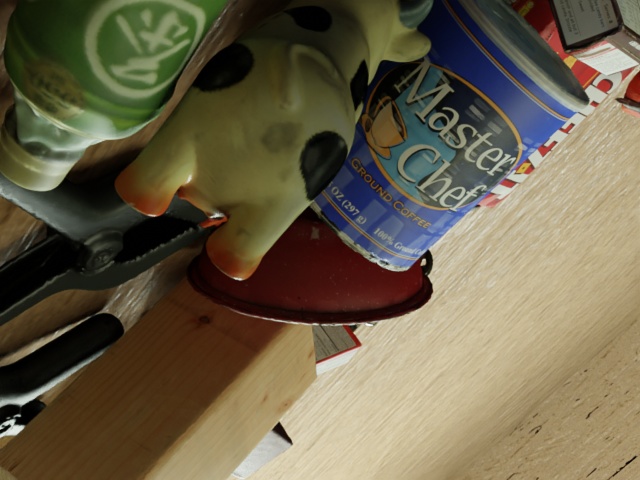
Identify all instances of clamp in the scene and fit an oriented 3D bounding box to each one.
[{"bbox_3d":[-0.201,0.098,0.677,0.120,0.039,0.171,-54,162,21],"label":"clamp"},{"bbox_3d":[-0.128,-0.007,0.573,0.209,0.036,0.165,-21,154,-43],"label":"clamp"}]

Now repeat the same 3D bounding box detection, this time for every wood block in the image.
[{"bbox_3d":[-0.100,0.116,0.705,0.205,0.091,0.090,-45,149,-31],"label":"wood block"}]

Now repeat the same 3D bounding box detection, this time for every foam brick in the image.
[{"bbox_3d":[-0.062,0.144,0.818,0.051,0.053,0.078,-35,157,-1],"label":"foam brick"}]

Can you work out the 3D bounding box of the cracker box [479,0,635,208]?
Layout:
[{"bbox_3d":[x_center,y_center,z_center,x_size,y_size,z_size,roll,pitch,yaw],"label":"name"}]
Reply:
[{"bbox_3d":[0.120,-0.099,0.747,0.164,0.072,0.213,-46,159,21],"label":"cracker box"}]

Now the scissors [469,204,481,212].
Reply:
[{"bbox_3d":[0.014,0.005,0.791,0.202,0.016,0.096,-27,155,21],"label":"scissors"}]

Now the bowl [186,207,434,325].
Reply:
[{"bbox_3d":[-0.005,0.001,0.689,0.161,0.162,0.055,-15,116,-47],"label":"bowl"}]

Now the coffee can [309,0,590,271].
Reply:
[{"bbox_3d":[0.064,-0.065,0.601,0.140,0.103,0.102,-44,159,22],"label":"coffee can"}]

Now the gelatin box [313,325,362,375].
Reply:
[{"bbox_3d":[-0.020,0.079,0.887,0.089,0.073,0.030,-17,151,-45],"label":"gelatin box"}]

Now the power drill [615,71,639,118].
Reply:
[{"bbox_3d":[0.265,-0.186,0.733,0.184,0.057,0.187,-32,130,-32],"label":"power drill"}]

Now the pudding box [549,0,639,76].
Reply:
[{"bbox_3d":[0.155,-0.159,0.620,0.039,0.113,0.089,-22,169,29],"label":"pudding box"}]
